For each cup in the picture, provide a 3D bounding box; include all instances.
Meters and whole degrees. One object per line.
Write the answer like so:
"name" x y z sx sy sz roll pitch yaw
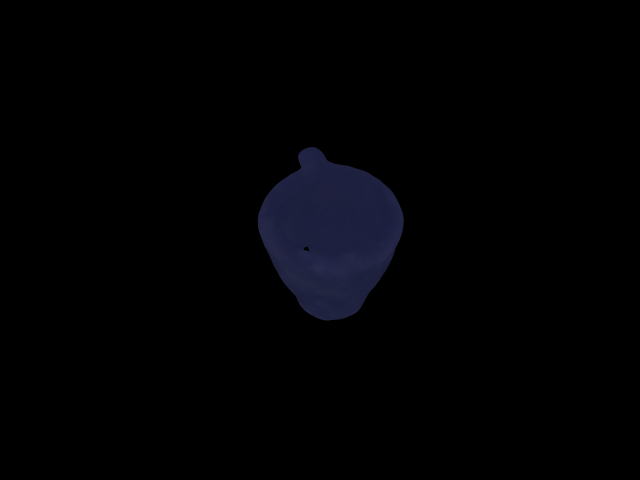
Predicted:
"cup" 0.004 0.001 0.400 0.092 0.095 0.117 -11 50 -9
